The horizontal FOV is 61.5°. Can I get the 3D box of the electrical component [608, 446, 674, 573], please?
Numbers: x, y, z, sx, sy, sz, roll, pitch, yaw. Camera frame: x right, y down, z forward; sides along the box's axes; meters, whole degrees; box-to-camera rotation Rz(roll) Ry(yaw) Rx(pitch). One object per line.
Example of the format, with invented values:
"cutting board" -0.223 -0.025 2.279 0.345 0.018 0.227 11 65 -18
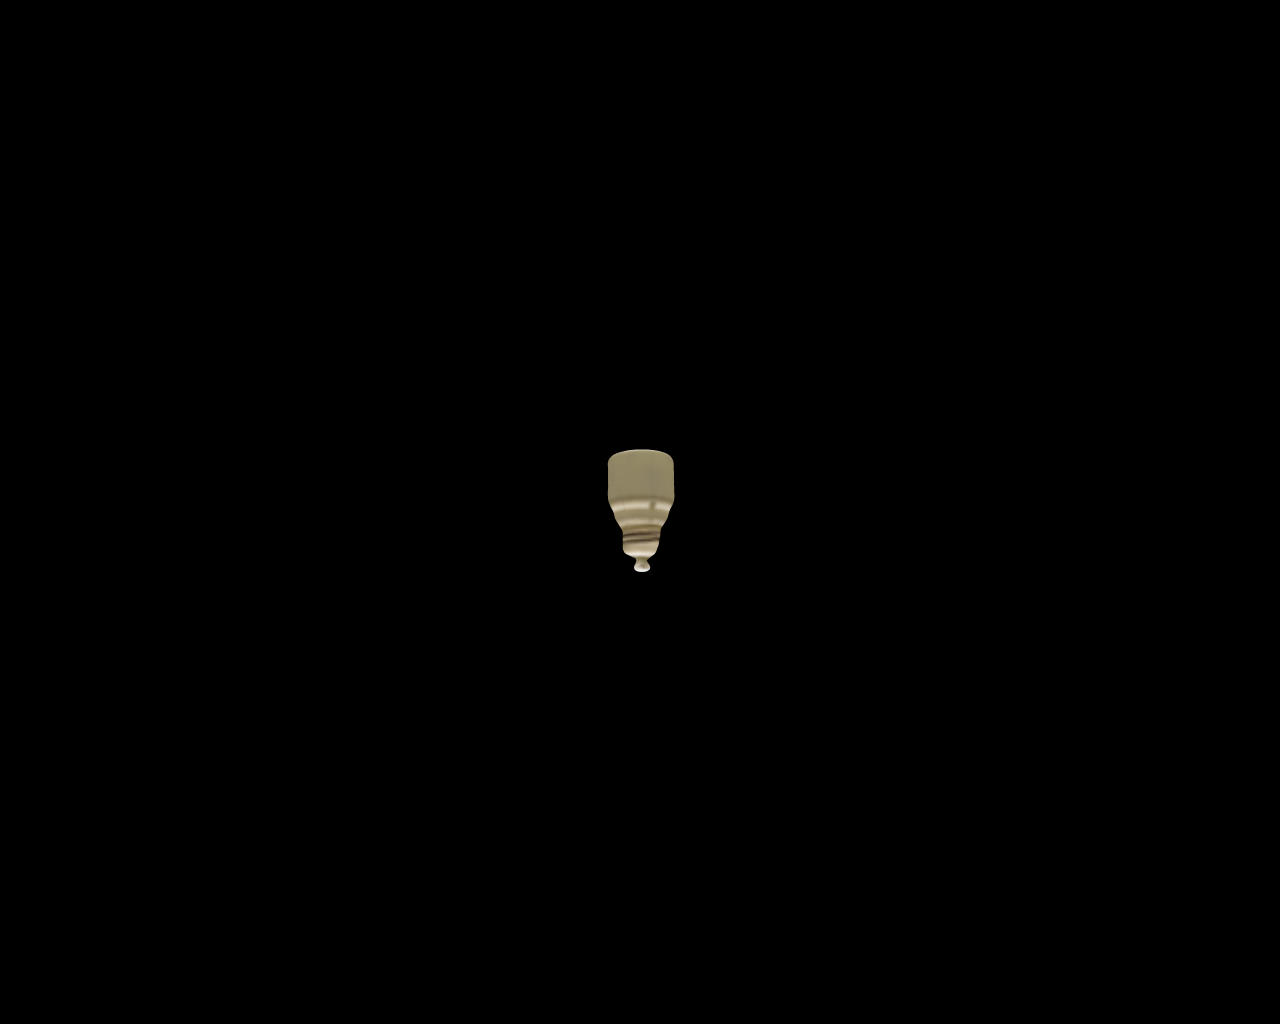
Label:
"electrical component" 0.001 -0.003 0.650 0.040 0.078 0.040 0 -10 0
